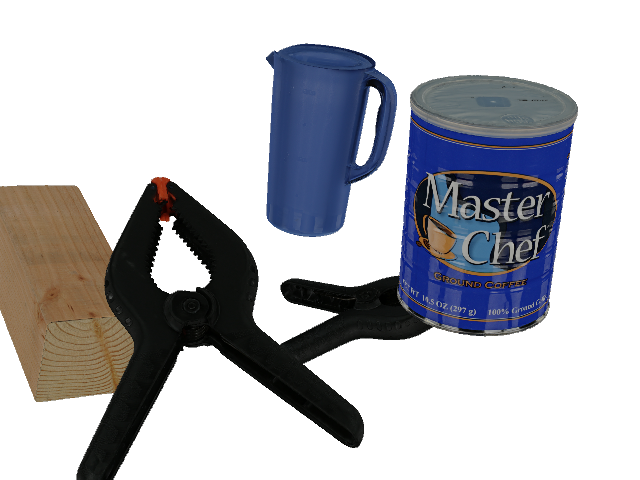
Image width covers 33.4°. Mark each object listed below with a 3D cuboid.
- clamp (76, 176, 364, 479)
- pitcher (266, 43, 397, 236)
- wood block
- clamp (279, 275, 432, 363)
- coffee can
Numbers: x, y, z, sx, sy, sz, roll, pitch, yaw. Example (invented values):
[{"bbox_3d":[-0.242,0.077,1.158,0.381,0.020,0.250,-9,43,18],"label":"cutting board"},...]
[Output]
[{"bbox_3d":[-0.067,0.052,0.648,0.164,0.210,0.036,-4,-33,-11],"label":"clamp"},{"bbox_3d":[0.002,-0.130,1.413,0.144,0.243,0.149,-2,24,-20],"label":"pitcher"},{"bbox_3d":[-0.243,0.042,0.987,0.090,0.091,0.206,-3,37,-32],"label":"wood block"},{"bbox_3d":[0.037,0.070,0.964,0.172,0.039,0.120,-6,37,15],"label":"clamp"},{"bbox_3d":[0.104,-0.024,0.687,0.103,0.140,0.103,2,26,-1],"label":"coffee can"}]
